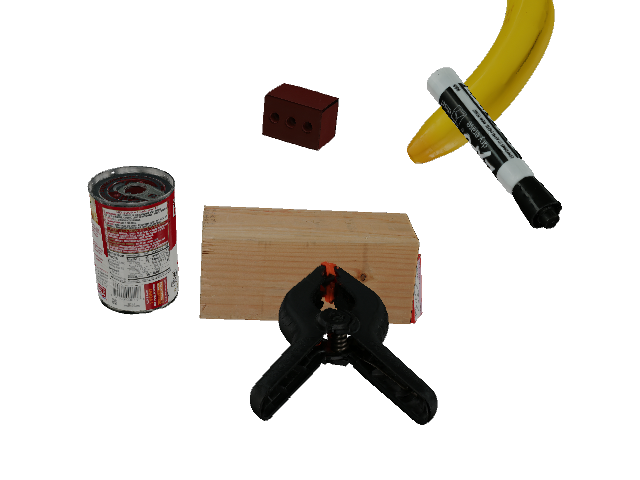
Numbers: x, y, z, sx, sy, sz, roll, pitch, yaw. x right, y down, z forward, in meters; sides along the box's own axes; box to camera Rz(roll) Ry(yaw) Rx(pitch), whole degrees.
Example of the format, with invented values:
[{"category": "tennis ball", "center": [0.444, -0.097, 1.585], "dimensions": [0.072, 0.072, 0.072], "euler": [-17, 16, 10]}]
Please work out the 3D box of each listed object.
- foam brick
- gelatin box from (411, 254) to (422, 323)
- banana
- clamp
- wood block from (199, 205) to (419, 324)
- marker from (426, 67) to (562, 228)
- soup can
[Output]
[{"category": "foam brick", "center": [-0.024, -0.148, 1.272], "dimensions": [0.078, 0.053, 0.051], "euler": [18, 32, 20]}, {"category": "gelatin box", "center": [0.088, 0.055, 1.339], "dimensions": [0.073, 0.089, 0.030], "euler": [10, 32, 26]}, {"category": "banana", "center": [0.133, -0.135, 0.814], "dimensions": [0.070, 0.197, 0.037], "euler": [1, -35, 47]}, {"category": "clamp", "center": [0.021, 0.072, 0.742], "dimensions": [0.120, 0.039, 0.171], "euler": [12, 32, -1]}, {"category": "wood block", "center": [-0.015, 0.024, 1.056], "dimensions": [0.206, 0.091, 0.090], "euler": [2, 20, -5]}, {"category": "marker", "center": [0.095, -0.051, 0.587], "dimensions": [0.020, 0.121, 0.020], "euler": [-20, -37, -16]}, {"category": "soup can", "center": [-0.149, 0.000, 0.860], "dimensions": [0.068, 0.102, 0.068], "euler": [1, 29, -1]}]
